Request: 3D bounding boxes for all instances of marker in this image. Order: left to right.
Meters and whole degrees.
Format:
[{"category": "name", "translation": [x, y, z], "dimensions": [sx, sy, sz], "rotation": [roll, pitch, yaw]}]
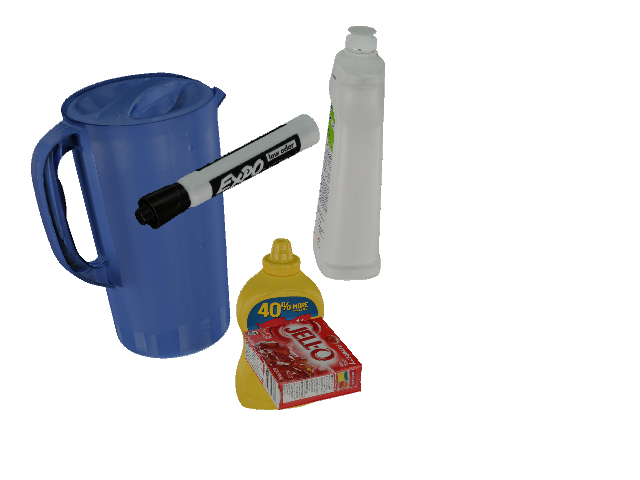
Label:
[{"category": "marker", "translation": [-0.050, -0.038, 0.588], "dimensions": [0.120, 0.020, 0.020], "rotation": [-31, 17, -31]}]

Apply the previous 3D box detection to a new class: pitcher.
[{"category": "pitcher", "translation": [-0.154, -0.017, 0.952], "dimensions": [0.149, 0.243, 0.145], "rotation": [-2, 27, 5]}]

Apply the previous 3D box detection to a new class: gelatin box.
[{"category": "gelatin box", "translation": [-0.016, 0.099, 0.887], "dimensions": [0.073, 0.030, 0.089], "rotation": [-9, 27, -20]}]

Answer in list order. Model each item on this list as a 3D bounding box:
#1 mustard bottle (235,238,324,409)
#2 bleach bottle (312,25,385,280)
[{"category": "mustard bottle", "translation": [-0.044, 0.090, 1.174], "dimensions": [0.096, 0.192, 0.058], "rotation": [-3, 20, -12]}, {"category": "bleach bottle", "translation": [0.034, -0.091, 1.092], "dimensions": [0.068, 0.251, 0.102], "rotation": [-1, 28, -9]}]
